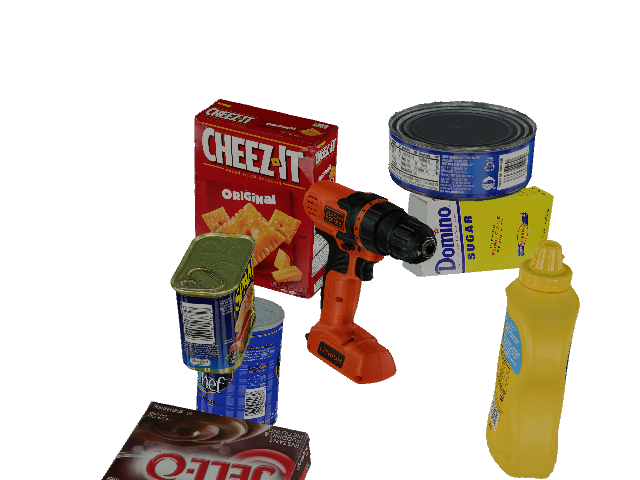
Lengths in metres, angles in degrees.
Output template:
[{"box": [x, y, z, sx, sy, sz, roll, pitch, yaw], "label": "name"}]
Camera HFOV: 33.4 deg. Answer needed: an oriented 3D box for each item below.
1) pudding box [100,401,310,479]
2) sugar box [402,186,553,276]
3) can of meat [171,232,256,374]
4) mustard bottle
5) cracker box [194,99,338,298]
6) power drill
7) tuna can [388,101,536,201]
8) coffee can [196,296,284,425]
[{"box": [-0.072, 0.151, 0.668, 0.113, 0.039, 0.090, 7, 31, 14], "label": "pudding box"}, {"box": [0.186, -0.011, 1.255, 0.176, 0.093, 0.048, -6, 20, -26], "label": "sugar box"}, {"box": [-0.089, 0.054, 0.920, 0.057, 0.084, 0.102, 4, 29, 8], "label": "can of meat"}, {"box": [0.174, 0.090, 0.869, 0.058, 0.192, 0.096, 3, 23, 2], "label": "mustard bottle"}, {"box": [-0.070, -0.048, 1.303, 0.164, 0.214, 0.072, 15, 32, 20], "label": "cracker box"}, {"box": [0.045, 0.045, 1.074, 0.057, 0.188, 0.185, -8, 22, -33], "label": "power drill"}, {"box": [0.083, -0.053, 0.628, 0.086, 0.034, 0.086, -1, 25, 0], "label": "tuna can"}, {"box": [-0.099, 0.150, 1.299, 0.103, 0.140, 0.103, 4, 18, -1], "label": "coffee can"}]
